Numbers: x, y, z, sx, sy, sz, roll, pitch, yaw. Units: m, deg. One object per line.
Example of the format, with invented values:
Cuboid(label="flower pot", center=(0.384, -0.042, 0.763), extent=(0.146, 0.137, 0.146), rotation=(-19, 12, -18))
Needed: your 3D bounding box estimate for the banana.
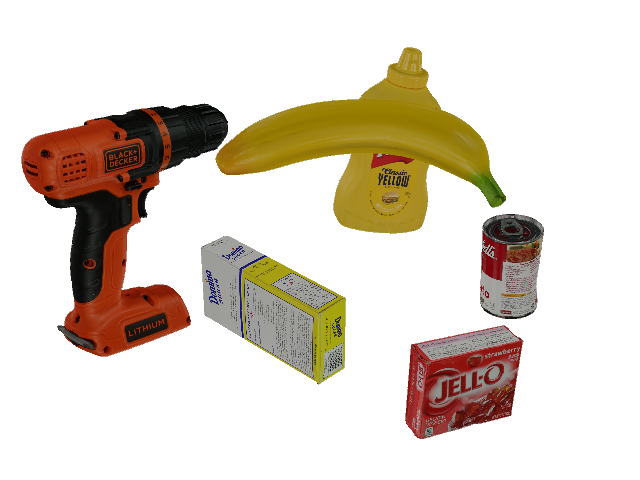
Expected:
Cuboid(label="banana", center=(0.030, -0.067, 0.730), extent=(0.198, 0.069, 0.037), rotation=(6, -39, 1))

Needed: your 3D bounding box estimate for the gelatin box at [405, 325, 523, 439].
Cuboid(label="gelatin box", center=(0.112, 0.112, 0.843), extent=(0.089, 0.073, 0.030), rotation=(-9, 29, -23))

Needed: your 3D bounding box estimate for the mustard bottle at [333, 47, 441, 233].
Cuboid(label="mustard bottle", center=(0.075, -0.103, 1.088), extent=(0.096, 0.192, 0.058), rotation=(4, 27, -13))

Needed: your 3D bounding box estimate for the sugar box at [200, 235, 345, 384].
Cuboid(label="sugar box", center=(-0.051, 0.069, 1.116), extent=(0.048, 0.093, 0.176), rotation=(-27, 41, -37))

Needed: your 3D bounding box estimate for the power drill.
Cuboid(label="power drill", center=(-0.148, -0.013, 0.864), extent=(0.184, 0.188, 0.057), rotation=(-18, 26, -40))

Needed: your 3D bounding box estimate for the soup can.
Cuboid(label="soup can", center=(0.218, 0.030, 1.219), extent=(0.068, 0.102, 0.068), rotation=(-2, 29, 1))
